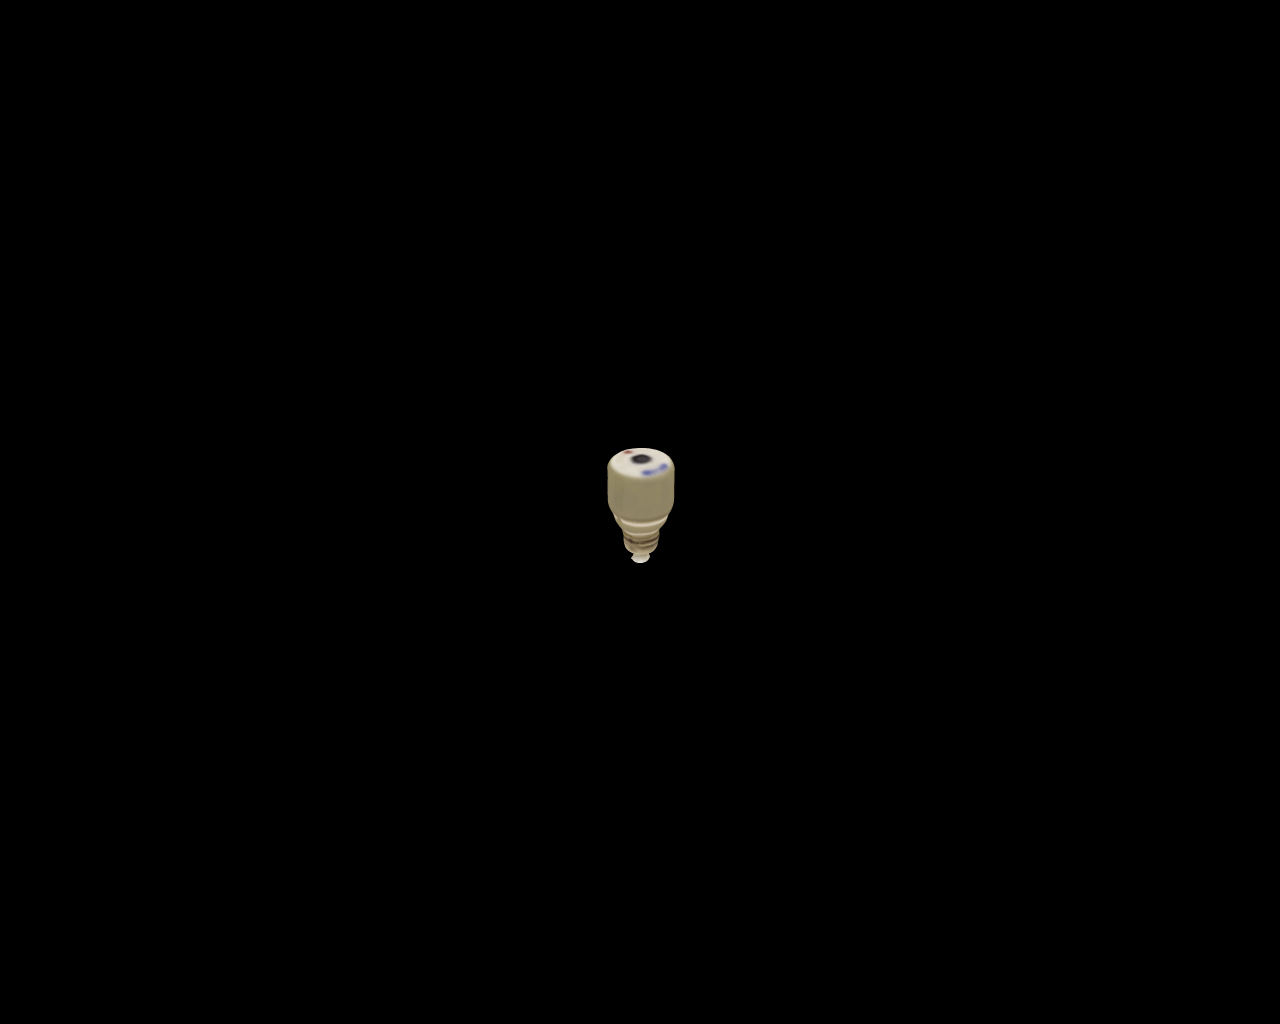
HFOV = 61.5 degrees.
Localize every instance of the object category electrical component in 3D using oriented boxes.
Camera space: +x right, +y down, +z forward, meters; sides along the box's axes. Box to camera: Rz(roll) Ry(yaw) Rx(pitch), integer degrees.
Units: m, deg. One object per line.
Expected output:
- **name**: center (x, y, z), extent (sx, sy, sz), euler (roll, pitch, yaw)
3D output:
- **electrical component**: center (0.001, -0.003, 0.650), extent (0.040, 0.078, 0.040), euler (0, 31, 0)
